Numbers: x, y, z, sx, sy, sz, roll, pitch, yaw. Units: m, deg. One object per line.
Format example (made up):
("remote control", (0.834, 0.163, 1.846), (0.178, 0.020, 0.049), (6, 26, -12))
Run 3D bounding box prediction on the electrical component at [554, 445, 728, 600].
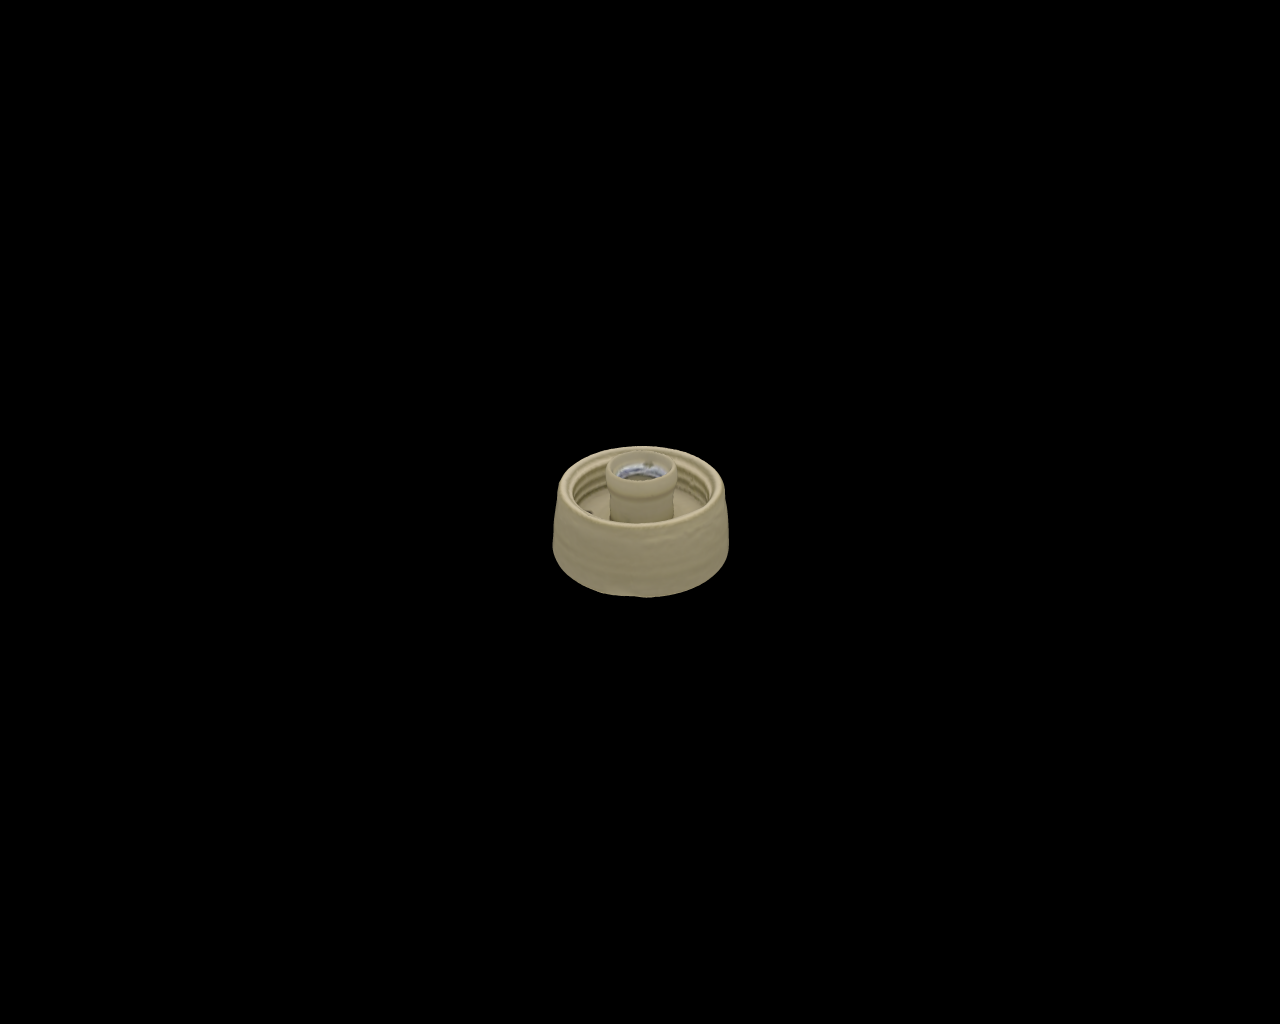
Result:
("electrical component", (0.001, -0.003, 0.650), (0.108, 0.060, 0.108), (0, 31, 0))
